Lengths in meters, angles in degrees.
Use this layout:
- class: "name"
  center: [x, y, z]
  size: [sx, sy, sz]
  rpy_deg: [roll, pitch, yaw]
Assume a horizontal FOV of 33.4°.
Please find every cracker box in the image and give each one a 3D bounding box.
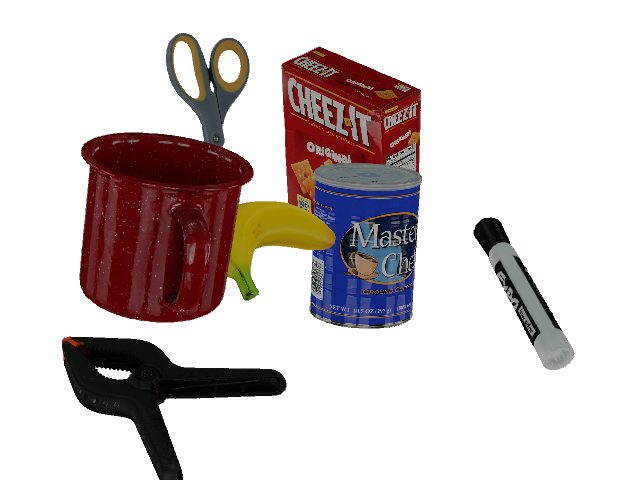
- class: "cracker box"
  center: [0.033, -0.096, 1.243]
  size: [0.072, 0.214, 0.164]
  rpy_deg: [-31, 44, -33]

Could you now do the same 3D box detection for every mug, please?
- class: "mug"
  center: [-0.083, -0.002, 0.578]
  size: [0.093, 0.081, 0.117]
  rpy_deg: [0, 23, -27]

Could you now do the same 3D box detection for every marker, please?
- class: "marker"
  center: [0.119, 0.027, 0.638]
  size: [0.020, 0.020, 0.121]
  rpy_deg: [0, 40, -17]

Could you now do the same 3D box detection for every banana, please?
- class: "banana"
  center: [-0.044, -0.001, 0.851]
  size: [0.037, 0.069, 0.197]
  rpy_deg: [-35, -1, 24]

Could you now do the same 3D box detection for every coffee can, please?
- class: "coffee can"
  center: [0.043, 0.003, 1.033]
  size: [0.103, 0.140, 0.103]
  rpy_deg: [2, 14, -1]

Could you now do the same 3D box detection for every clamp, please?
- class: "clamp"
  center: [-0.147, 0.132, 0.975]
  size: [0.210, 0.036, 0.164]
  rpy_deg: [25, 37, 31]

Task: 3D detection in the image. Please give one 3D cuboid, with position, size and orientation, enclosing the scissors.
- class: "scissors"
  center: [-0.093, -0.116, 1.073]
  size: [0.096, 0.202, 0.016]
  rpy_deg: [-27, 13, -28]
